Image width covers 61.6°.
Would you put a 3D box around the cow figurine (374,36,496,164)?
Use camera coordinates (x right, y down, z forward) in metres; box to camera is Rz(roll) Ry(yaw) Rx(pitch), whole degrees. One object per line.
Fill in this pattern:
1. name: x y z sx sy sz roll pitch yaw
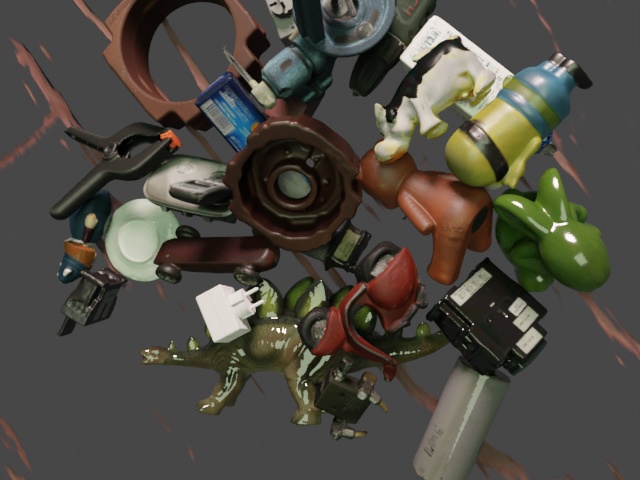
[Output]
1. cow figurine: 0.122 -0.172 0.665 0.167 0.068 0.098 -37 81 12

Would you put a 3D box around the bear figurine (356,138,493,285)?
1. bear figurine: 0.128 -0.049 0.730 0.196 0.131 0.120 27 52 32

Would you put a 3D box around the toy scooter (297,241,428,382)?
1. toy scooter: 0.074 0.099 0.688 0.135 0.075 0.184 45 84 3

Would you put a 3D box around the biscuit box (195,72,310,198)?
1. biscuit box: -0.081 -0.131 0.734 0.059 0.063 0.202 -36 114 10

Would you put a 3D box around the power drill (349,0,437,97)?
1. power drill: 0.056 -0.343 0.738 0.207 0.086 0.232 42 98 10

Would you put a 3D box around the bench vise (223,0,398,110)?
1. bench vise: -0.003 -0.252 0.620 0.224 0.240 0.129 -29 86 1

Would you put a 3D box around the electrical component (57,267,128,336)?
1. electrical component: -0.355 0.103 0.824 0.048 0.075 0.119 28 93 8

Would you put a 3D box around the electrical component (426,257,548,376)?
1. electrical component: 0.225 0.107 0.701 0.115 0.058 0.134 -34 69 -25

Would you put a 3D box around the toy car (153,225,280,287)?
1. toy car: -0.148 0.023 0.770 0.202 0.053 0.089 -2 55 25

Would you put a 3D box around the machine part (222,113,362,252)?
1. machine part: -0.032 -0.073 0.689 0.179 0.056 0.179 4 121 6

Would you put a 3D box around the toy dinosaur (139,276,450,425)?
1. toy dinosaur: -0.020 0.152 0.757 0.472 0.105 0.198 2 88 1

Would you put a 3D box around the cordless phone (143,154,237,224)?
1. cordless phone: -0.185 -0.069 0.735 0.147 0.184 0.088 14 99 9

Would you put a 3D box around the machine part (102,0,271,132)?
1. machine part: -0.190 -0.275 0.778 0.201 0.087 0.201 -41 85 10

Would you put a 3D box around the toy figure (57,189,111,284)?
1. toy figure: -0.364 -0.005 0.828 0.058 0.064 0.154 15 93 -4

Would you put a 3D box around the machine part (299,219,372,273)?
1. machine part: -0.002 -0.002 0.769 0.139 0.039 0.084 17 61 15

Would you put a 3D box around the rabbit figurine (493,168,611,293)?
1. rabbit figurine: 0.288 -0.008 0.648 0.121 0.170 0.159 -31 105 7

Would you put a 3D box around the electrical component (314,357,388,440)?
1. electrical component: 0.036 0.201 0.669 0.078 0.045 0.102 29 118 -10

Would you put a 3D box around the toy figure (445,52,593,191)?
1. toy figure: 0.226 -0.140 0.634 0.089 0.082 0.180 36 107 -16

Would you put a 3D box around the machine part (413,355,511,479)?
1. machine part: 0.192 0.249 0.735 0.079 0.079 0.243 24 96 8
